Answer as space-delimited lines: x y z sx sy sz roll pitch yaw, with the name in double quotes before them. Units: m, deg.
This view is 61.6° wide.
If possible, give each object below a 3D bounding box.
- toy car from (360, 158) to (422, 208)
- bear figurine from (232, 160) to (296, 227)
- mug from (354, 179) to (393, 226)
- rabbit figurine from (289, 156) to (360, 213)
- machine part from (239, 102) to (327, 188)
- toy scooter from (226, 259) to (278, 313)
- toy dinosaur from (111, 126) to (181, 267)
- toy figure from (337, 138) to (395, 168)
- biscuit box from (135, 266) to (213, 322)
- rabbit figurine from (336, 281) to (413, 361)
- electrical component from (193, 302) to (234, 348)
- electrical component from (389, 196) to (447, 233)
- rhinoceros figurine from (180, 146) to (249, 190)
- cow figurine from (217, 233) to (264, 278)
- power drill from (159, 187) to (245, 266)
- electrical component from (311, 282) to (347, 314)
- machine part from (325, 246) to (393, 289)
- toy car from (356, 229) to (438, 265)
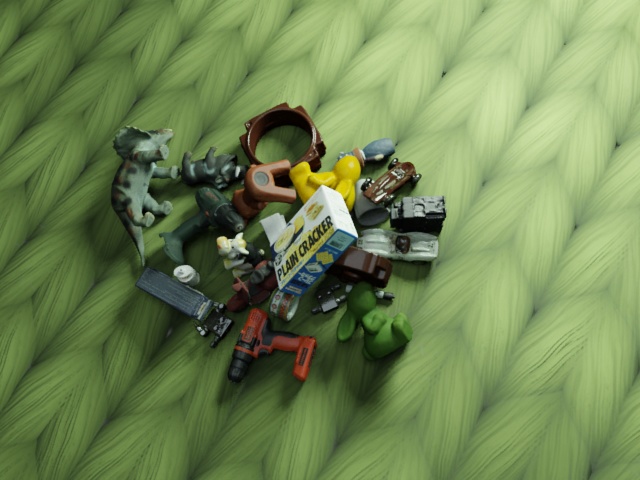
"toy car" 0.181 -0.148 1.351 0.089 0.053 0.202 41 46 14
"bear figurine" -0.151 -0.111 1.367 0.132 0.196 0.120 -5 69 -19
"mug" 0.134 -0.103 1.374 0.109 0.080 0.107 -5 60 -20
"rabbit figurine" 0.028 -0.145 1.354 0.173 0.121 0.162 -30 57 2
"machine part" -0.100 -0.255 1.447 0.201 0.087 0.201 -28 71 -2
"toy scooter" -0.157 0.104 1.304 0.184 0.135 0.075 -39 72 -8
"toy dinosaur" -0.495 -0.143 1.444 0.192 0.131 0.404 10 76 23
"toy figure" 0.121 -0.223 1.425 0.154 0.064 0.057 -19 107 4
"biscuit box" -0.364 0.132 1.334 0.203 0.059 0.063 23 75 28
"rabbit figurine" 0.117 0.183 1.257 0.159 0.121 0.170 -33 85 18
"electrical component" -0.261 0.204 1.328 0.078 0.045 0.102 37 79 18
"electrical component" 0.239 -0.059 1.324 0.134 0.114 0.058 -4 66 5
"rhinoceros figurine" -0.285 -0.189 1.452 0.190 0.073 0.112 -3 70 6
"cow figurine" -0.191 0.033 1.314 0.098 0.167 0.068 -17 68 1
"power drill" -0.303 -0.032 1.359 0.207 0.086 0.232 -44 42 5
"electrical component" 0.016 0.146 1.328 0.094 0.021 0.063 -25 70 -1
"machine part" 0.086 0.065 1.273 0.179 0.179 0.056 15 74 11
"toy car" 0.191 0.015 1.335 0.202 0.056 0.073 5 72 8
